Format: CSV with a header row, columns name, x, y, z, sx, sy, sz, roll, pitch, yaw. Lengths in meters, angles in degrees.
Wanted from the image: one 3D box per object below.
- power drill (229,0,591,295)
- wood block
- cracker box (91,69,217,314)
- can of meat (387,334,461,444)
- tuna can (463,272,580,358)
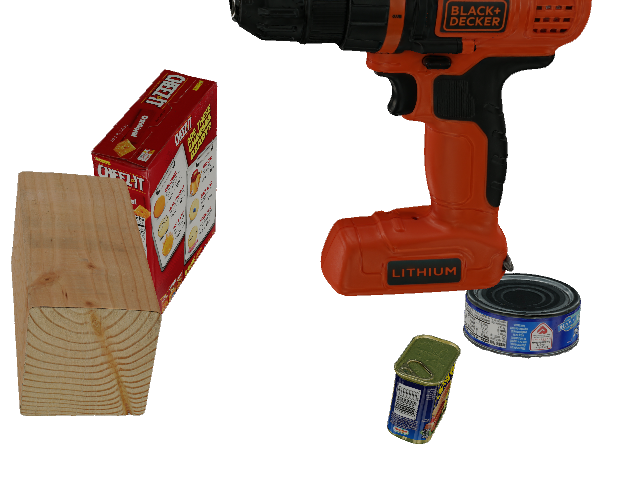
name,x,y,z,sx,sy,sz,roll,pitch,yaw
power drill,0.042,-0.062,0.568,0.184,0.188,0.057,-1,31,-9
wood block,-0.185,0.034,0.814,0.090,0.091,0.206,3,28,-20
cracker box,-0.172,-0.047,1.135,0.072,0.214,0.164,16,43,12
can of meat,0.115,0.168,1.203,0.057,0.084,0.102,16,26,17
tuna can,0.150,0.054,0.795,0.086,0.034,0.086,0,19,0
